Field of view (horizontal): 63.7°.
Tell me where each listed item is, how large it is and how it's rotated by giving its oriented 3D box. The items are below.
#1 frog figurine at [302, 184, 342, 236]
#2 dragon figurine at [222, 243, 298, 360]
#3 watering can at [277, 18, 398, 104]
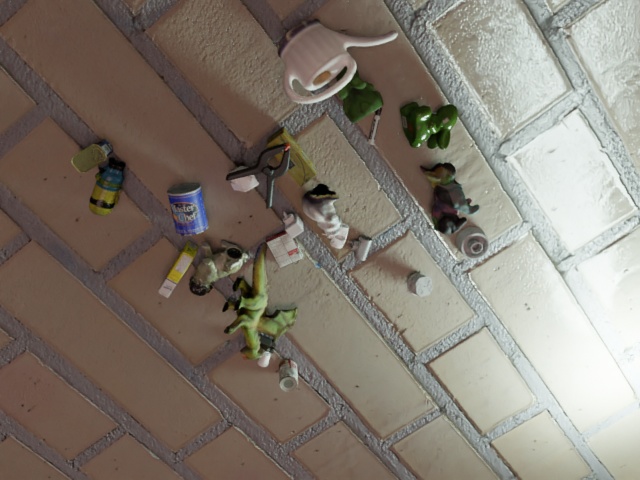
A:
[{"bbox_3d":[0.005,-0.083,1.648,0.138,0.156,0.124,21,34,37],"label":"frog figurine"},{"bbox_3d":[-0.189,0.233,1.774,0.241,0.409,0.123,26,4,-25],"label":"dragon figurine"},{"bbox_3d":[0.027,-0.534,1.450,0.348,0.226,0.103,-38,-12,0],"label":"watering can"}]
